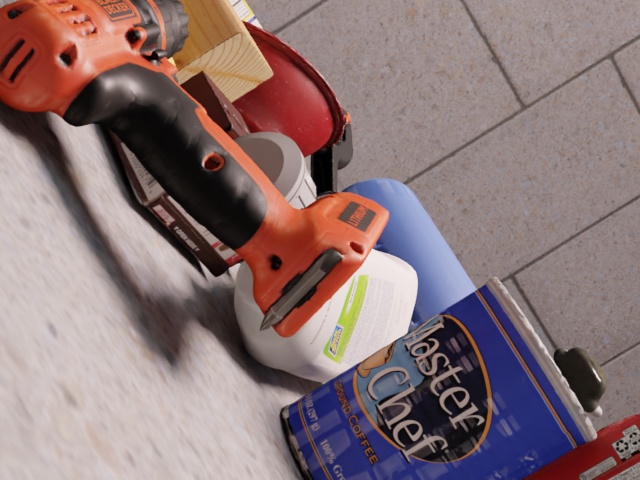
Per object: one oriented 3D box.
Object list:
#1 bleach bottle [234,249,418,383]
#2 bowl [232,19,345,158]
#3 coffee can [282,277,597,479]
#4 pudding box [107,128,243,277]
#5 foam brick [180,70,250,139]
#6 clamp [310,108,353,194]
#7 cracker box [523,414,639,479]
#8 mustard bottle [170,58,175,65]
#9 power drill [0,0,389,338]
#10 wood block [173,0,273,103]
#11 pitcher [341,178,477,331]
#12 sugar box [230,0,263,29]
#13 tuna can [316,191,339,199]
[{"bbox_3d":[0.003,0.036,0.660,0.068,0.102,0.250,13,-8,16],"label":"bleach bottle"},{"bbox_3d":[-0.062,-0.110,0.885,0.162,0.055,0.162,27,-23,12],"label":"bowl"},{"bbox_3d":[0.065,0.100,0.590,0.103,0.140,0.103,57,5,-8],"label":"coffee can"},{"bbox_3d":[-0.084,-0.045,0.613,0.113,0.039,0.090,61,6,36],"label":"pudding box"},{"bbox_3d":[-0.079,-0.071,0.748,0.053,0.051,0.078,60,6,22],"label":"foam brick"},{"bbox_3d":[0.003,-0.090,1.037,0.171,0.039,0.120,-26,101,-68],"label":"clamp"},{"bbox_3d":[0.163,0.197,0.664,0.072,0.164,0.213,62,9,32],"label":"cracker box"},{"bbox_3d":[-0.154,-0.189,0.697,0.191,0.058,0.096,57,6,-9],"label":"mustard bottle"},{"bbox_3d":[-0.054,-0.049,0.508,0.187,0.057,0.184,41,21,-2],"label":"power drill"},{"bbox_3d":[-0.130,-0.196,0.798,0.206,0.090,0.090,59,4,16],"label":"wood block"},{"bbox_3d":[0.075,0.047,0.999,0.243,0.144,0.149,-113,-151,-45],"label":"pitcher"},{"bbox_3d":[-0.127,-0.236,1.054,0.176,0.094,0.048,55,48,-20],"label":"sugar box"},{"bbox_3d":[-0.005,0.001,0.828,0.033,0.086,0.086,53,7,-23],"label":"tuna can"}]
